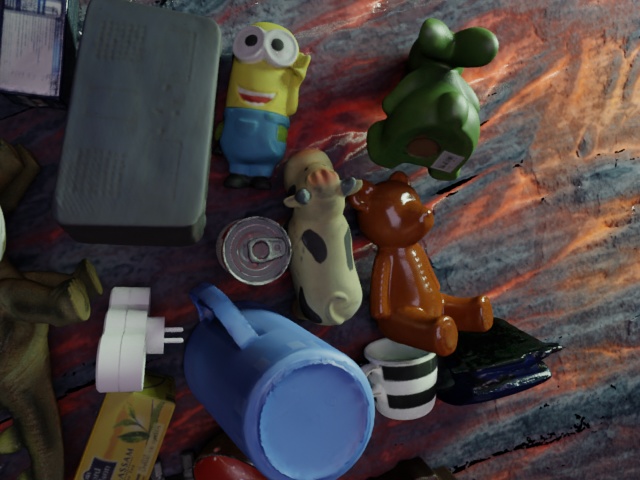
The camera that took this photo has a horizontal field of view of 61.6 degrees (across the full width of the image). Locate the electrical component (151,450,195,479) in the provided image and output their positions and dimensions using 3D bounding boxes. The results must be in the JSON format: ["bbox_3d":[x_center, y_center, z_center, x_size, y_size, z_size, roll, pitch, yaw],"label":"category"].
[{"bbox_3d":[-0.161,0.286,0.599,0.063,0.021,0.094,-8,93,-15],"label":"electrical component"}]

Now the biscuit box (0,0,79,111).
[{"bbox_3d":[-0.277,-0.237,0.537,0.059,0.063,0.202,5,89,-15],"label":"biscuit box"}]

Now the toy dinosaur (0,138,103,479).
[{"bbox_3d":[-0.319,0.069,0.515,0.199,0.105,0.471,-24,88,-6],"label":"toy dinosaur"}]

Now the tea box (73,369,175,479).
[{"bbox_3d":[-0.207,0.223,0.547,0.068,0.098,0.169,20,85,-15],"label":"tea box"}]

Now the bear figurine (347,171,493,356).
[{"bbox_3d":[0.111,0.017,0.619,0.120,0.132,0.195,-12,99,-43],"label":"bear figurine"}]

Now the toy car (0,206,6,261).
[{"bbox_3d":[-0.302,-0.007,0.414,0.103,0.161,0.109,2,54,-46],"label":"toy car"}]

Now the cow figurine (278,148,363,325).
[{"bbox_3d":[-0.001,-0.002,0.583,0.085,0.127,0.194,-12,97,-18],"label":"cow figurine"}]

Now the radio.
[{"bbox_3d":[-0.168,-0.110,0.521,0.131,0.073,0.229,5,76,-9],"label":"radio"}]

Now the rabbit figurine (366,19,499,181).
[{"bbox_3d":[0.125,-0.179,0.612,0.121,0.159,0.170,9,65,-2],"label":"rabbit figurine"}]

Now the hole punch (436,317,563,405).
[{"bbox_3d":[0.205,0.159,0.653,0.142,0.116,0.092,-7,101,-15],"label":"hole punch"}]

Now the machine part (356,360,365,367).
[{"bbox_3d":[0.005,0.205,0.636,0.084,0.039,0.138,16,85,-23],"label":"machine part"}]

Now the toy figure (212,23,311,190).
[{"bbox_3d":[-0.070,-0.145,0.587,0.082,0.089,0.180,4,99,-26],"label":"toy figure"}]

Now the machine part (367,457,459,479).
[{"bbox_3d":[0.116,0.364,0.659,0.179,0.056,0.179,0,90,-14],"label":"machine part"}]
